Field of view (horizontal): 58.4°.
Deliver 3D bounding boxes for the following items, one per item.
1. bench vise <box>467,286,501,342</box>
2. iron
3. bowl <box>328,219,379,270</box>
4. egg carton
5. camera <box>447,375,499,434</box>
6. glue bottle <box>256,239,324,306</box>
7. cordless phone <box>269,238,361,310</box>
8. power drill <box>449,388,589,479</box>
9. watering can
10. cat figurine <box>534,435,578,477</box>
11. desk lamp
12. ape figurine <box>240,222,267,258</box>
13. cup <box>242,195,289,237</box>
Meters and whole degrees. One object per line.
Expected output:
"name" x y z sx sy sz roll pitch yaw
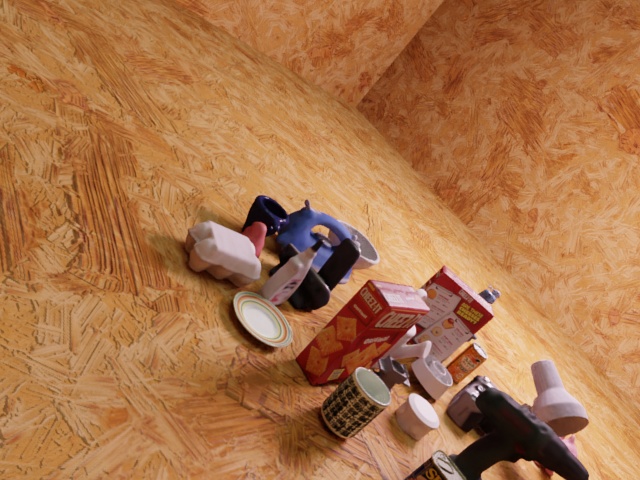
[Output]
"bench vise" 0.382 0.211 1.532 0.121 0.219 0.208 49 21 20
"iron" 0.013 0.005 1.389 0.259 0.141 0.118 30 23 -30
"bowl" 0.078 0.026 1.564 0.168 0.074 0.167 36 21 -16
"egg carton" -0.183 0.027 1.088 0.151 0.069 0.107 25 26 -39
"camera" 0.384 0.395 1.331 0.136 0.100 0.143 47 21 15
"glue bottle" -0.049 0.060 1.116 0.037 0.173 0.078 49 21 20
"cordless phone" -0.003 0.045 1.212 0.147 0.185 0.094 48 21 18
"power drill" 0.355 0.411 1.090 0.076 0.208 0.229 12 35 -54
"watering can" 0.163 0.182 1.226 0.173 0.194 0.101 42 20 1
"cat figurine" 0.598 0.527 1.431 0.067 0.117 0.128 45 20 8
"desk lamp" 0.510 0.404 1.382 0.118 0.213 0.203 29 24 -32
"ape figurine" -0.143 0.000 1.185 0.078 0.092 0.076 23 27 -42
"cup" -0.126 -0.031 1.275 0.092 0.095 0.117 28 24 -33
